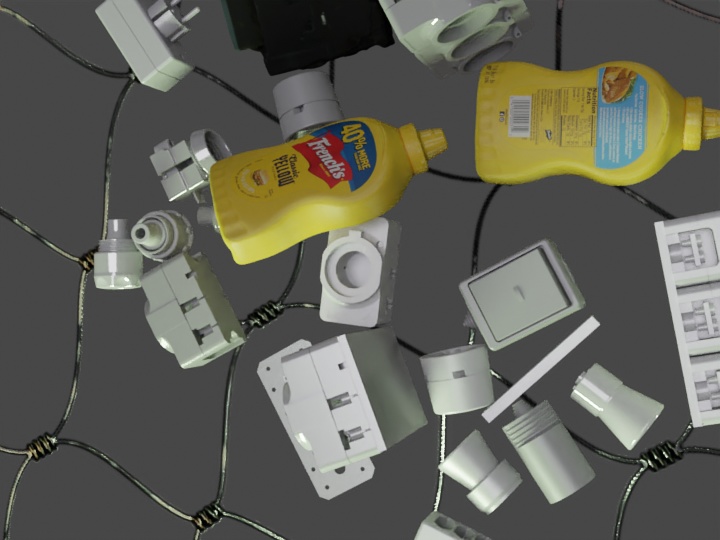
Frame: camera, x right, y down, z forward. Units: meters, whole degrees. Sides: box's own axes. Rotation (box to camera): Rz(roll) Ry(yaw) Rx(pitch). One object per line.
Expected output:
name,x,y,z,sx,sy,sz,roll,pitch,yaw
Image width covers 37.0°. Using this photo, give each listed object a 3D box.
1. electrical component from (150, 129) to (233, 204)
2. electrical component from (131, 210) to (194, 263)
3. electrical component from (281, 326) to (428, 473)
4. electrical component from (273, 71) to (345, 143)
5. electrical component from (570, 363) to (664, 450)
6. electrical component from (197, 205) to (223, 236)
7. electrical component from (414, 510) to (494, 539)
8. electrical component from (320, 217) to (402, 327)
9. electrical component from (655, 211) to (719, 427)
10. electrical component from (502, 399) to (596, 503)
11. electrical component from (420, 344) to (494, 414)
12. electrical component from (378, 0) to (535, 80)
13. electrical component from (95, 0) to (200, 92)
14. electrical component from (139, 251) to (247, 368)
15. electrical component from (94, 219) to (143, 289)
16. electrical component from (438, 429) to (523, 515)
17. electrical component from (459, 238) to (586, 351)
electrical component,-0.145,-0.093,0.943,0.055,0.048,0.066,-28,82,21
electrical component,-0.178,-0.031,0.942,0.048,0.062,0.048,0,89,16
electrical component,-0.005,0.099,0.847,0.062,0.150,0.089,-22,84,14
electrical component,-0.044,-0.137,0.912,0.055,0.055,0.047,-19,81,14
electrical component,0.200,0.104,0.848,0.065,0.044,0.044,38,99,18
electrical component,-0.110,-0.047,0.934,0.062,0.043,0.043,1,89,17
electrical component,0.078,0.251,0.875,0.083,0.047,0.075,24,95,15
electrical component,0.000,0.000,0.896,0.050,0.056,0.089,7,91,15
electrical component,0.266,0.034,0.804,0.062,0.089,0.150,-11,86,15
electrical component,0.148,0.140,0.860,0.043,0.043,0.081,-35,81,12
electrical component,0.080,0.089,0.874,0.055,0.055,0.047,-12,90,15
electrical component,0.076,-0.201,0.828,0.089,0.150,0.061,-29,81,13
electrical component,-0.176,-0.216,0.951,0.076,0.047,0.083,-36,80,13
electrical component,-0.149,0.036,0.940,0.056,0.050,0.089,-29,82,13
electrical component,-0.216,-0.014,0.963,0.043,0.043,0.062,-2,88,15
electrical component,0.098,0.164,0.872,0.055,0.045,0.045,45,100,11
electrical component,0.123,0.023,0.859,0.096,0.061,0.061,-28,82,13
